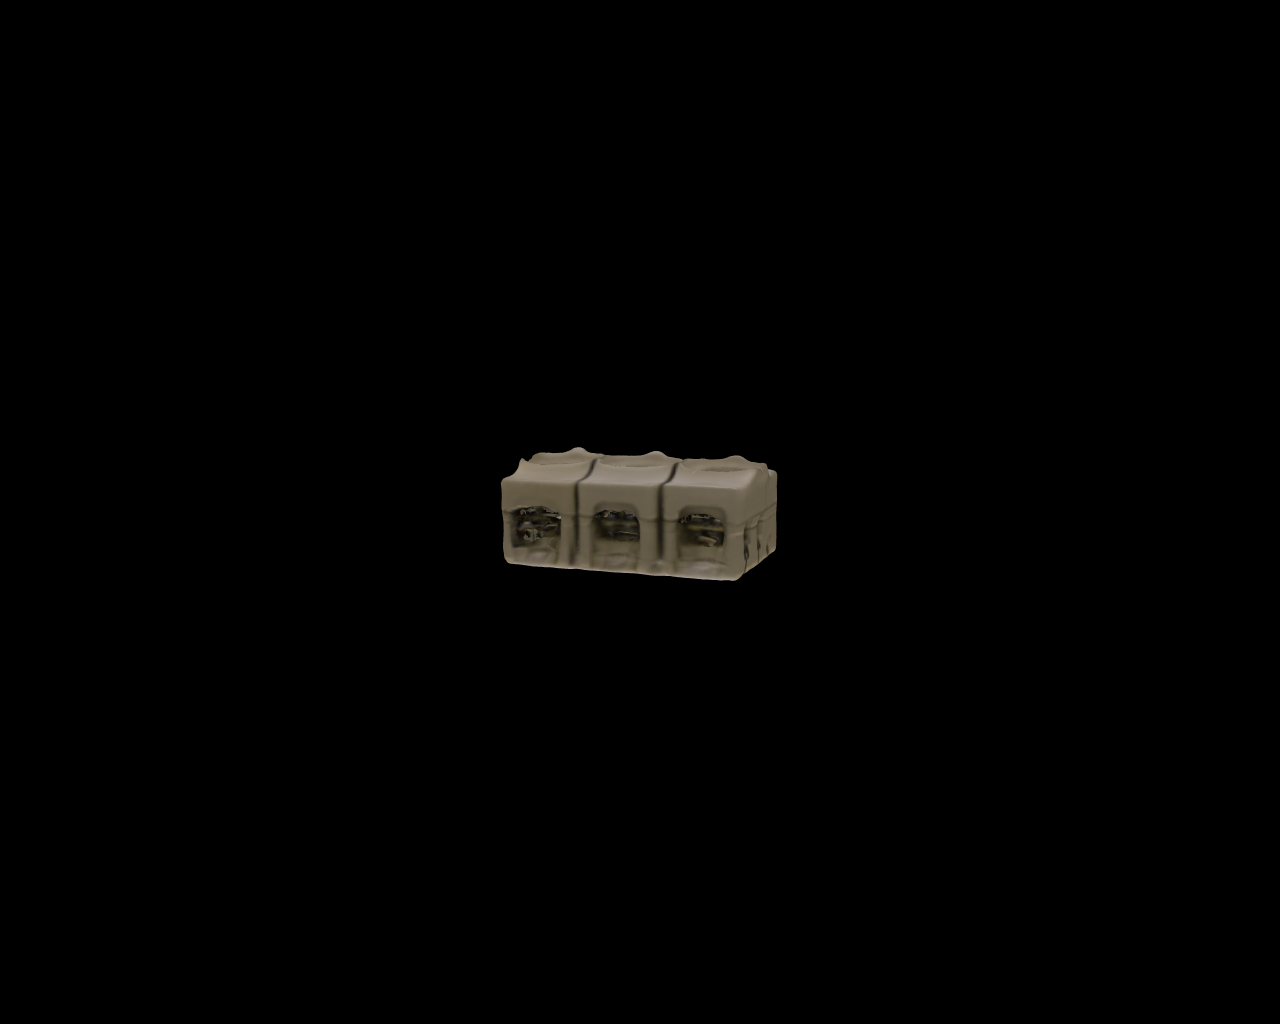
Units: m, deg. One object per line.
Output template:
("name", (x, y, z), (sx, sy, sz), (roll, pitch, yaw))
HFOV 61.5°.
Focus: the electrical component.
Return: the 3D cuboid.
("electrical component", (0.001, -0.003, 0.650), (0.150, 0.061, 0.089), (4, 12, 20))
